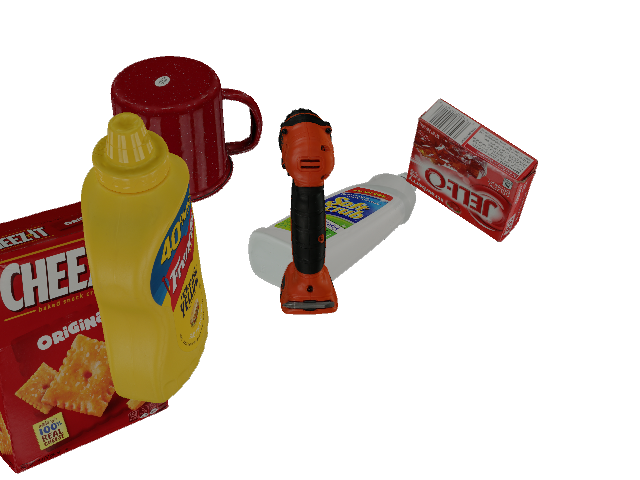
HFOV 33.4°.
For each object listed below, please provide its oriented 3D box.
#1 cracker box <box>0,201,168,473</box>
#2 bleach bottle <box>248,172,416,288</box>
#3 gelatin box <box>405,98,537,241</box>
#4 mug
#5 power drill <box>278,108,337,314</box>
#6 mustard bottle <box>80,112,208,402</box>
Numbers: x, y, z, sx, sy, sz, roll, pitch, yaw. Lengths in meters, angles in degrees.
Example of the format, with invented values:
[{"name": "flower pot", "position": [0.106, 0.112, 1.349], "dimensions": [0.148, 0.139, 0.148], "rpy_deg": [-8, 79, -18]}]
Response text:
[{"name": "cracker box", "position": [-0.228, 0.082, 0.969], "dimensions": [0.163, 0.214, 0.072], "rpy_deg": [-19, 30, -34]}, {"name": "bleach bottle", "position": [0.030, -0.024, 1.285], "dimensions": [0.103, 0.068, 0.250], "rpy_deg": [22, 38, 30]}, {"name": "gelatin box", "position": [0.108, -0.049, 0.770], "dimensions": [0.089, 0.030, 0.073], "rpy_deg": [36, -29, 19]}, {"name": "mug", "position": [-0.102, -0.087, 0.809], "dimensions": [0.117, 0.081, 0.093], "rpy_deg": [-4, 39, -6]}, {"name": "power drill", "position": [-0.015, -0.032, 1.066], "dimensions": [0.057, 0.188, 0.184], "rpy_deg": [-2, 17, -1]}, {"name": "mustard bottle", "position": [-0.103, 0.004, 0.626], "dimensions": [0.058, 0.096, 0.192], "rpy_deg": [9, -43, 9]}]
